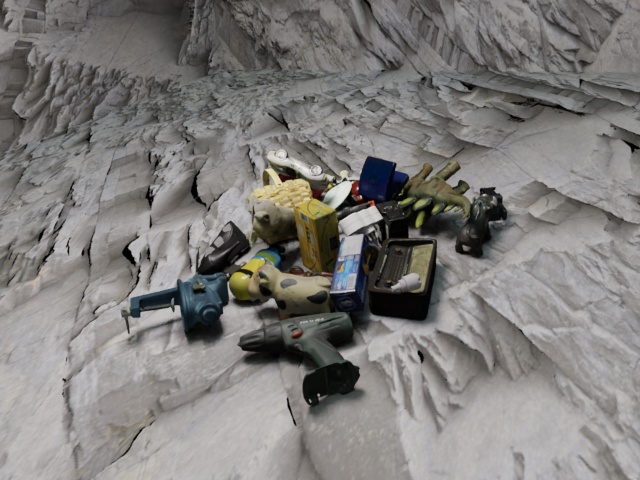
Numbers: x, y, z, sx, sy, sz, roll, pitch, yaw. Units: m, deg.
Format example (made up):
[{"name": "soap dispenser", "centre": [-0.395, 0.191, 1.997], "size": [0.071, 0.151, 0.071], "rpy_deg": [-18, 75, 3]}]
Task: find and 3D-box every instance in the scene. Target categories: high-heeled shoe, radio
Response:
[{"name": "high-heeled shoe", "centre": [-0.270, 0.030, 1.459], "size": [0.145, 0.086, 0.249], "rpy_deg": [-40, 13, 2]}, {"name": "radio", "centre": [0.191, 0.080, 1.223], "size": [0.131, 0.073, 0.230], "rpy_deg": [3, 31, 17]}]

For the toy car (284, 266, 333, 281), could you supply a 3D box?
[{"name": "toy car", "centre": [0.000, 0.098, 1.263], "size": [0.202, 0.053, 0.089], "rpy_deg": [1, 28, 17]}]

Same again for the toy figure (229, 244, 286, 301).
[{"name": "toy figure", "centre": [-0.149, 0.079, 1.303], "size": [0.089, 0.082, 0.180], "rpy_deg": [-5, 32, 29]}]

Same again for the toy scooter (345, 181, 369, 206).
[{"name": "toy scooter", "centre": [0.149, -0.133, 1.581], "size": [0.135, 0.075, 0.184], "rpy_deg": [-41, 34, 9]}]

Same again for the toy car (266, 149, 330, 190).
[{"name": "toy car", "centre": [-0.064, -0.203, 1.570], "size": [0.202, 0.073, 0.056], "rpy_deg": [27, 73, 13]}]

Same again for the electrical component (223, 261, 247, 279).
[{"name": "electrical component", "centre": [-0.208, 0.085, 1.363], "size": [0.063, 0.021, 0.094], "rpy_deg": [15, 35, 34]}]

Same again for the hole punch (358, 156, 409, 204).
[{"name": "hole punch", "centre": [0.165, -0.162, 1.475], "size": [0.142, 0.092, 0.116], "rpy_deg": [23, 78, 41]}]

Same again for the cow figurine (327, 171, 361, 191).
[{"name": "cow figurine", "centre": [0.080, -0.172, 1.715], "size": [0.167, 0.068, 0.098], "rpy_deg": [-2, 35, 11]}]

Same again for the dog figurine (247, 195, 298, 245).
[{"name": "dog figurine", "centre": [-0.082, -0.045, 1.356], "size": [0.191, 0.121, 0.172], "rpy_deg": [4, 8, -12]}]

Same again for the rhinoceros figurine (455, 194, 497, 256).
[{"name": "rhinoceros figurine", "centre": [0.396, -0.044, 1.364], "size": [0.073, 0.111, 0.190], "rpy_deg": [8, 41, 30]}]

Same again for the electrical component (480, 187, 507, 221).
[{"name": "electrical component", "centre": [0.471, -0.089, 1.466], "size": [0.048, 0.074, 0.119], "rpy_deg": [-4, 32, 4]}]

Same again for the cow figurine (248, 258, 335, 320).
[{"name": "cow figurine", "centre": [-0.066, 0.110, 1.179], "size": [0.195, 0.127, 0.085], "rpy_deg": [3, 28, 13]}]

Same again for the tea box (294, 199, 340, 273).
[{"name": "tea box", "centre": [-0.003, -0.004, 1.323], "size": [0.068, 0.169, 0.098], "rpy_deg": [-25, 35, -25]}]

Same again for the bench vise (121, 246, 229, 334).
[{"name": "bench vise", "centre": [-0.321, 0.131, 1.206], "size": [0.241, 0.128, 0.224], "rpy_deg": [-8, 30, -19]}]

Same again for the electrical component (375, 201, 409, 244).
[{"name": "electrical component", "centre": [0.184, -0.034, 1.390], "size": [0.058, 0.114, 0.134], "rpy_deg": [-10, 31, -9]}]

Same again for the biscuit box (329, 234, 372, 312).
[{"name": "biscuit box", "centre": [0.071, 0.071, 1.188], "size": [0.059, 0.062, 0.203], "rpy_deg": [-10, 34, 19]}]

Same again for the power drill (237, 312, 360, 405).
[{"name": "power drill", "centre": [-0.029, 0.221, 1.033], "size": [0.232, 0.085, 0.207], "rpy_deg": [-13, 22, -15]}]

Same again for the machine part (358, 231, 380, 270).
[{"name": "machine part", "centre": [0.109, 0.004, 1.377], "size": [0.079, 0.079, 0.243], "rpy_deg": [-6, 29, 2]}]

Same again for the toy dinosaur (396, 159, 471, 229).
[{"name": "toy dinosaur", "centre": [0.307, -0.119, 1.459], "size": [0.198, 0.105, 0.472], "rpy_deg": [-41, 14, -9]}]
